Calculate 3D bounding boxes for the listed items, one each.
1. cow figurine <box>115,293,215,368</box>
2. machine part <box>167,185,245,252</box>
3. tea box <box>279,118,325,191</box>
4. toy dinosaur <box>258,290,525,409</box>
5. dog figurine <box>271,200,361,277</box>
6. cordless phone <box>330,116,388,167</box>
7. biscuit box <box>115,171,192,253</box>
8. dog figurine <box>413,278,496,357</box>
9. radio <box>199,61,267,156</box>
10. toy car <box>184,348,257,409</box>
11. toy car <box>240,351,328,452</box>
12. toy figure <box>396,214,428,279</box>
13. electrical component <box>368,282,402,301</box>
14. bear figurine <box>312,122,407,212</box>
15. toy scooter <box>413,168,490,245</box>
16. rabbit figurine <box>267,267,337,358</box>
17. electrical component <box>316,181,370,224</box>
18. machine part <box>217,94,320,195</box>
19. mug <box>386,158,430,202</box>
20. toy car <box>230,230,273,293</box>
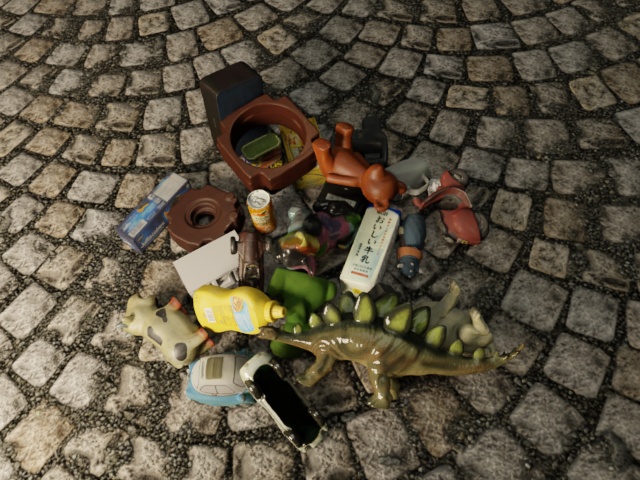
[{"bbox_3d":[-0.324,0.181,1.098,0.195,0.085,0.127,40,68,21],"label":"cow figurine"},{"bbox_3d":[-0.268,-0.049,1.253,0.179,0.056,0.179,-3,58,5],"label":"machine part"},{"bbox_3d":[-0.037,-0.214,1.328,0.098,0.068,0.170,-12,56,-3],"label":"tea box"},{"bbox_3d":[0.119,0.198,0.975,0.472,0.105,0.198,12,94,2],"label":"toy dinosaur"},{"bbox_3d":[-0.002,-0.003,1.108,0.192,0.108,0.219,-10,18,2],"label":"dog figurine"},{"bbox_3d":[0.095,-0.256,1.350,0.147,0.088,0.184,-3,46,4],"label":"cordless phone"},{"bbox_3d":[-0.387,-0.067,1.270,0.059,0.062,0.202,28,65,20],"label":"biscuit box"},{"bbox_3d":[0.220,0.189,1.044,0.190,0.121,0.172,-34,57,1],"label":"dog figurine"},{"bbox_3d":[-0.204,-0.313,1.313,0.131,0.229,0.073,-35,65,-20],"label":"radio"},{"bbox_3d":[-0.184,0.256,1.024,0.162,0.102,0.109,0,57,3],"label":"toy car"},{"bbox_3d":[-0.065,0.295,0.982,0.073,0.056,0.201,-40,95,-20],"label":"toy car"},{"bbox_3d":[0.199,0.017,1.168,0.064,0.057,0.154,6,63,16],"label":"toy figure"},{"bbox_3d":[0.119,0.129,1.083,0.078,0.102,0.045,-42,53,16],"label":"electrical component"},{"bbox_3d":[0.090,-0.155,1.175,0.196,0.131,0.120,31,56,32],"label":"bear figurine"},{"bbox_3d":[0.284,-0.065,1.187,0.135,0.075,0.184,-16,73,-6],"label":"toy scooter"},{"bbox_3d":[-0.036,0.158,1.086,0.159,0.121,0.170,14,78,6],"label":"rabbit figurine"},{"bbox_3d":[0.069,-0.114,1.262,0.115,0.058,0.134,21,61,15],"label":"electrical component"},{"bbox_3d":[-0.116,-0.218,1.232,0.201,0.087,0.201,-36,73,-16],"label":"machine part"},{"bbox_3d":[0.210,-0.145,1.251,0.107,0.080,0.110,-34,38,-24],"label":"mug"},{"bbox_3d":[-0.142,0.079,1.114,0.089,0.053,0.202,1,88,-12],"label":"toy car"}]
